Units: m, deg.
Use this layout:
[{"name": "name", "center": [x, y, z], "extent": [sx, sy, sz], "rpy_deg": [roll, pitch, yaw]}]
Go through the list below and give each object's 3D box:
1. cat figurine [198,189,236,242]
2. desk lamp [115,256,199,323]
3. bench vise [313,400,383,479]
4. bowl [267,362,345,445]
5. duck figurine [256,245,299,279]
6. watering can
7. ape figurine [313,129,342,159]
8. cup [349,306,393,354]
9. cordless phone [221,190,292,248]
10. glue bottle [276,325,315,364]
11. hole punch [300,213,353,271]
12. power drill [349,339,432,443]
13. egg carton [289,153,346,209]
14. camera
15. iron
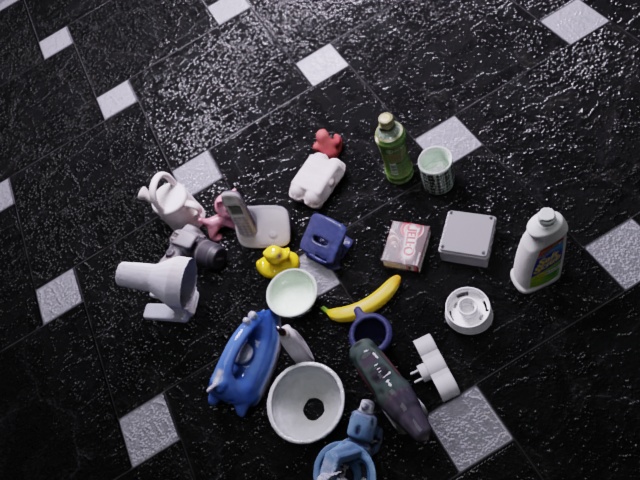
[{"name": "cat figurine", "center": [-0.253, -0.071, 1.472], "extent": [0.128, 0.118, 0.067], "rpy_deg": [-31, 57, -1]}, {"name": "desk lamp", "center": [-0.365, 0.116, 1.344], "extent": [0.202, 0.214, 0.118], "rpy_deg": [0, 62, 18]}, {"name": "bench vise", "center": [0.042, 0.393, 1.055], "extent": [0.121, 0.220, 0.207], "rpy_deg": [-6, 60, 15]}, {"name": "bowl", "center": [-0.021, 0.343, 1.190], "extent": [0.167, 0.075, 0.167], "rpy_deg": [-8, 60, 13]}, {"name": "duck figurine", "center": [-0.110, 0.046, 1.380], "extent": [0.104, 0.086, 0.077], "rpy_deg": [-13, 58, 10]}, {"name": "watering can", "center": [-0.391, -0.100, 1.487], "extent": [0.172, 0.194, 0.101], "rpy_deg": [-10, 59, 12]}, {"name": "ape figurine", "center": [0.016, -0.257, 1.509], "extent": [0.077, 0.092, 0.076], "rpy_deg": [-7, 60, 14]}, {"name": "cup", "center": [0.108, 0.203, 1.217], "extent": [0.091, 0.095, 0.117], "rpy_deg": [-30, 57, 0]}, {"name": "cordless phone", "center": [-0.153, -0.058, 1.394], "extent": [0.147, 0.185, 0.094], "rpy_deg": [-4, 60, 16]}, {"name": "glue bottle", "center": [-0.061, 0.215, 1.217], "extent": [0.037, 0.173, 0.078], "rpy_deg": [-30, 57, -1]}, {"name": "hole punch", "center": [0.013, 0.005, 1.362], "extent": [0.108, 0.091, 0.101], "rpy_deg": [26, 72, 28]}, {"name": "power drill", "center": [0.144, 0.298, 1.084], "extent": [0.075, 0.209, 0.229], "rpy_deg": [-37, 57, -5]}, {"name": "egg carton", "center": [-0.005, -0.152, 1.470], "extent": [0.107, 0.069, 0.150], "rpy_deg": [23, 71, 27]}, {"name": "camera", "center": [-0.316, 0.038, 1.440], "extent": [0.136, 0.101, 0.143], "rpy_deg": [18, 68, 25]}, {"name": "iron", "center": [-0.166, 0.242, 1.253], "extent": [0.118, 0.142, 0.258], "rpy_deg": [13, 66, 24]}]
